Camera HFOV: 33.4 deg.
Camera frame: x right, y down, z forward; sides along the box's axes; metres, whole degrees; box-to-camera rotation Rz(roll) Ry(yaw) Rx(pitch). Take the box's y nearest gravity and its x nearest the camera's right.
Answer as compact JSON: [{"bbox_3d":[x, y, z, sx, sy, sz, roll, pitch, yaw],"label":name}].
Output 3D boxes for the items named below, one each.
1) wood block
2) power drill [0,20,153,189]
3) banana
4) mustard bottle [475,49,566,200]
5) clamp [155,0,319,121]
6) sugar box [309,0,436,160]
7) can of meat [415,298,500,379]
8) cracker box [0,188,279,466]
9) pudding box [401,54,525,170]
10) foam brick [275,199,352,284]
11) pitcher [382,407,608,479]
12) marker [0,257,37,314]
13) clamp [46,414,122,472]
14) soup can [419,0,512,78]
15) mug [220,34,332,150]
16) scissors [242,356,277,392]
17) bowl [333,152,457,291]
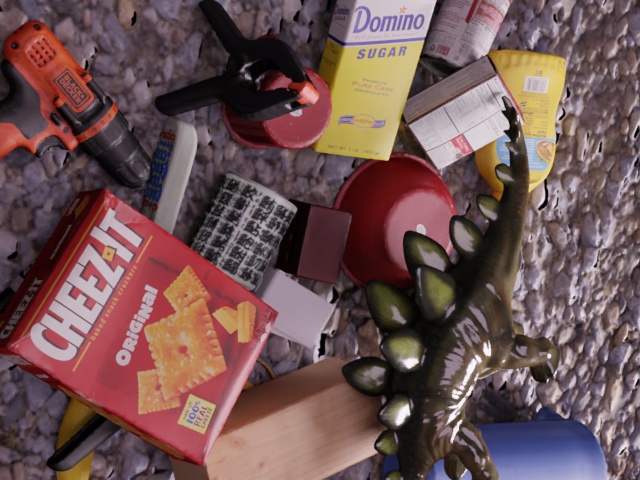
[{"bbox_3d":[-0.042,0.200,1.085,0.205,0.091,0.090,-19,104,-30],"label":"wood block"},{"bbox_3d":[-0.263,-0.074,0.961,0.187,0.057,0.184,-45,116,-16],"label":"power drill"},{"bbox_3d":[-0.210,0.161,1.040,0.069,0.037,0.197,37,81,-26],"label":"banana"},{"bbox_3d":[0.223,-0.117,1.213,0.096,0.058,0.192,1,98,-28],"label":"mustard bottle"},{"bbox_3d":[-0.080,-0.148,0.996,0.039,0.172,0.120,19,101,-54],"label":"clamp"},{"bbox_3d":[0.048,-0.173,1.090,0.093,0.048,0.176,4,115,-28],"label":"sugar box"},{"bbox_3d":[0.157,0.096,1.200,0.057,0.084,0.102,-24,109,-23],"label":"can of meat"},{"bbox_3d":[-0.160,0.080,0.955,0.213,0.072,0.164,38,67,-26],"label":"cracker box"},{"bbox_3d":[0.151,-0.135,1.139,0.113,0.039,0.090,-29,137,12],"label":"pudding box"},{"bbox_3d":[-0.007,0.001,1.113,0.051,0.053,0.078,10,93,-29],"label":"foam brick"},{"bbox_3d":[0.200,0.282,1.228,0.242,0.149,0.145,5,108,-26],"label":"pitcher"},{"bbox_3d":[-0.262,0.025,0.999,0.121,0.020,0.020,-48,117,-13],"label":"marker"},{"bbox_3d":[-0.166,0.118,1.016,0.209,0.036,0.164,-9,98,-34],"label":"clamp"},{"bbox_3d":[0.156,-0.227,1.151,0.068,0.069,0.102,26,86,-29],"label":"soup can"},{"bbox_3d":[-0.042,-0.144,1.051,0.093,0.082,0.117,-13,105,-26],"label":"mug"},{"bbox_3d":[-0.049,0.205,1.147,0.096,0.016,0.201,-41,115,-17],"label":"scissors"},{"bbox_3d":[0.094,-0.014,1.164,0.161,0.055,0.162,-6,102,-28],"label":"bowl"}]
